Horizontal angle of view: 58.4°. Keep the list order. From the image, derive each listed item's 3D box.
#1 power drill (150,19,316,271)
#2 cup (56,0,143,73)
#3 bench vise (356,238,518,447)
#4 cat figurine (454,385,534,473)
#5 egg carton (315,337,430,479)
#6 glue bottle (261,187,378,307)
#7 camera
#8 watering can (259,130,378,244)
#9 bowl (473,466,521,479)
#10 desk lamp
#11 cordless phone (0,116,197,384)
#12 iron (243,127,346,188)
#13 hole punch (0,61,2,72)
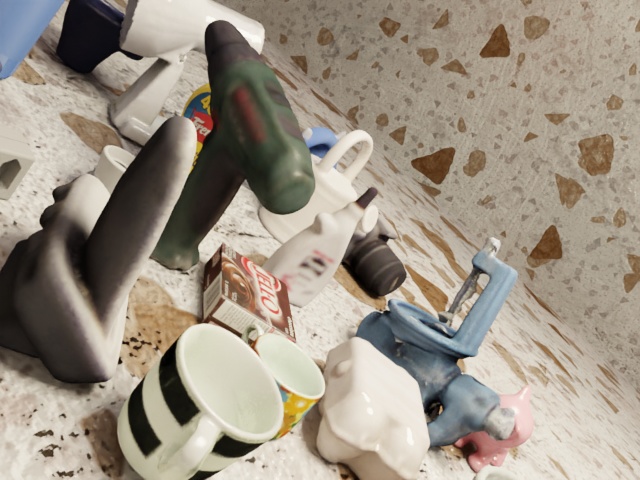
[{"bbox_3d":[-0.108,-0.085,0.569,0.076,0.208,0.229,17,30,-55],"label":"power drill"},{"bbox_3d":[-0.303,-0.269,0.784,0.118,0.095,0.091,38,17,-12],"label":"cup"},{"bbox_3d":[0.168,0.118,0.668,0.207,0.219,0.122,48,18,18],"label":"bench vise"},{"bbox_3d":[0.226,0.226,0.706,0.067,0.117,0.128,51,19,28],"label":"cat figurine"},{"bbox_3d":[0.046,0.161,0.550,0.107,0.069,0.150,39,17,-12],"label":"egg carton"},{"bbox_3d":[0.006,0.002,0.671,0.078,0.173,0.037,28,21,-38],"label":"glue bottle"},{"bbox_3d":[0.077,0.015,0.922,0.144,0.100,0.136,17,30,-55],"label":"camera"},{"bbox_3d":[0.013,-0.075,0.839,0.173,0.194,0.101,43,17,2],"label":"watering can"},{"bbox_3d":[0.177,0.293,0.507,0.168,0.074,0.167,38,17,-14],"label":"bowl"},{"bbox_3d":[-0.185,-0.227,0.739,0.204,0.213,0.117,30,20,-35],"label":"desk lamp"},{"bbox_3d":[-0.131,-0.012,0.381,0.094,0.185,0.147,32,19,-30],"label":"cordless phone"},{"bbox_3d":[-0.033,-0.146,1.002,0.118,0.141,0.259,45,17,9],"label":"iron"},{"bbox_3d":[-0.333,-0.172,0.485,0.109,0.091,0.101,35,18,-22],"label":"hole punch"}]
